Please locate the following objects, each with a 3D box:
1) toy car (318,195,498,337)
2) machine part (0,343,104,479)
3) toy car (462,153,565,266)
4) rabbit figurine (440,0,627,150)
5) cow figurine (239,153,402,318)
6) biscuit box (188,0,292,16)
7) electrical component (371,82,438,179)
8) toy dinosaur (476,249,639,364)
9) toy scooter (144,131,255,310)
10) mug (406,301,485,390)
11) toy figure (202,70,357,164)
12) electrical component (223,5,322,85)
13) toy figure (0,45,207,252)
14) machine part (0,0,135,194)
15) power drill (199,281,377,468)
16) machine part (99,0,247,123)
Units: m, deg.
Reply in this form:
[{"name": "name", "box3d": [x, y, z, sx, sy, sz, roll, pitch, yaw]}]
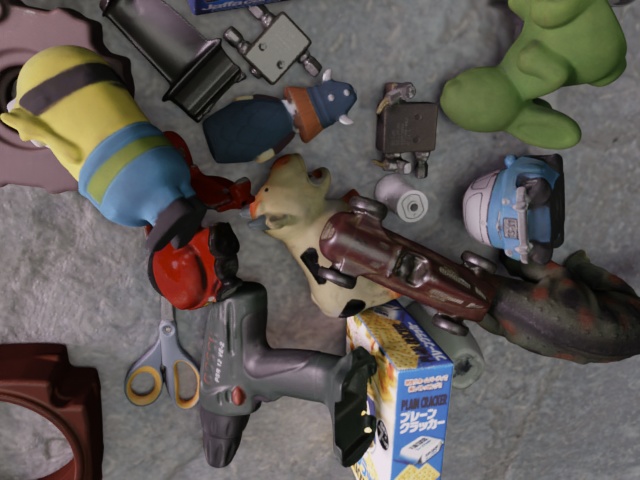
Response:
[{"name": "toy car", "box3d": [0.093, 0.030, 0.534, 0.202, 0.053, 0.089, 26, 88, -15]}, {"name": "machine part", "box3d": [-0.339, 0.215, 0.563, 0.201, 0.087, 0.200, 0, 108, -15]}, {"name": "toy car", "box3d": [0.211, -0.032, 0.592, 0.103, 0.161, 0.109, 1, 110, 33]}, {"name": "rabbit figurine", "box3d": [0.213, -0.172, 0.563, 0.170, 0.121, 0.159, -34, 121, 19]}, {"name": "cow figurine", "box3d": [-0.001, -0.002, 0.572, 0.127, 0.086, 0.194, -27, 114, -10]}, {"name": "biscuit box", "box3d": [-0.023, -0.252, 0.477, 0.203, 0.063, 0.059, -14, 99, -11]}, {"name": "electrical component", "box3d": [0.089, -0.115, 0.571, 0.078, 0.045, 0.102, 2, 108, -13]}, {"name": "toy dinosaur", "box3d": [0.290, 0.083, 0.608, 0.405, 0.192, 0.131, 2, 106, -15]}, {"name": "toy scooter", "box3d": [-0.112, -0.012, 0.513, 0.075, 0.135, 0.183, -27, 117, -50]}, {"name": "mug", "box3d": [0.152, 0.135, 0.639, 0.081, 0.107, 0.109, -41, 111, 4]}, {"name": "toy figure", "box3d": [-0.038, -0.121, 0.534, 0.154, 0.058, 0.064, -20, 119, -11]}, {"name": "electrical component", "box3d": [-0.044, -0.185, 0.528, 0.094, 0.021, 0.063, 40, 96, -22]}, {"name": "toy figure", "box3d": [-0.163, -0.074, 0.428, 0.180, 0.082, 0.089, 42, 79, 6]}, {"name": "machine part", "box3d": [-0.255, -0.126, 0.481, 0.179, 0.056, 0.179, -5, 111, -12]}, {"name": "power drill", "box3d": [-0.043, 0.166, 0.574, 0.086, 0.208, 0.231, -12, 107, -51]}, {"name": "machine part", "box3d": [-0.142, -0.180, 0.499, 0.084, 0.039, 0.138, -40, 114, 8]}]
